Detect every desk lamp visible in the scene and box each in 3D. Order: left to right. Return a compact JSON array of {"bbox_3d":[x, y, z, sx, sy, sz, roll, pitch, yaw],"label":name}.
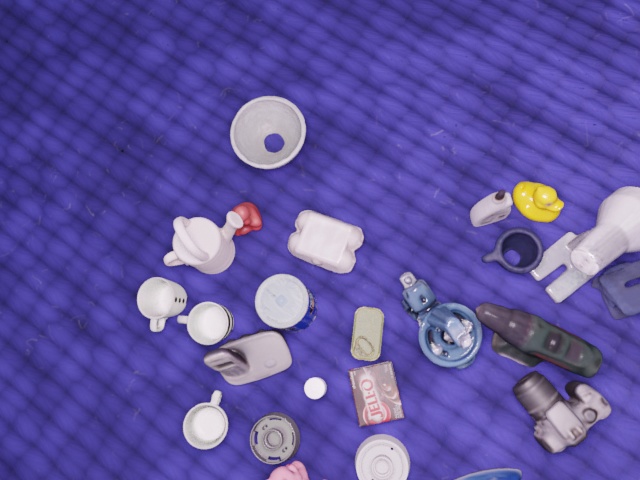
[{"bbox_3d":[0.516,0.014,1.065,0.203,0.213,0.118,-39,76,-3],"label":"desk lamp"}]

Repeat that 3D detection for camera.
[{"bbox_3d":[0.441,0.305,1.068,0.143,0.101,0.136,-39,76,-3],"label":"camera"}]

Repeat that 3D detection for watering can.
[{"bbox_3d":[-0.240,0.000,1.163,0.100,0.194,0.173,38,84,13],"label":"watering can"}]

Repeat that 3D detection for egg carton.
[{"bbox_3d":[0.011,0.004,1.198,0.150,0.069,0.107,19,80,10],"label":"egg carton"}]

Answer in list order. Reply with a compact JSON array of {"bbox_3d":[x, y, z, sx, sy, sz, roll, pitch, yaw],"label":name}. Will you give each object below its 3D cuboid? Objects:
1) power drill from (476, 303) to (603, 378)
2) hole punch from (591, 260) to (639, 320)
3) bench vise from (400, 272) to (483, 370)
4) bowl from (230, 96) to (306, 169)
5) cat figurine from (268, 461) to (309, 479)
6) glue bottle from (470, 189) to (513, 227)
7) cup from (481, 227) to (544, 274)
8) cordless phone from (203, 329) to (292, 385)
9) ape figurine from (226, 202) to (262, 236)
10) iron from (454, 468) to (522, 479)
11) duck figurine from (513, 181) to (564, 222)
[{"bbox_3d":[0.380,0.182,1.046,0.229,0.208,0.076,22,81,11],"label":"power drill"},{"bbox_3d":[0.600,0.092,1.102,0.108,0.091,0.101,-22,76,1],"label":"hole punch"},{"bbox_3d":[0.213,0.154,1.065,0.207,0.220,0.121,35,84,13],"label":"bench vise"},{"bbox_3d":[-0.108,-0.225,1.258,0.167,0.075,0.167,-1,78,6],"label":"bowl"},{"bbox_3d":[-0.044,0.468,1.078,0.127,0.118,0.067,28,82,12],"label":"cat figurine"},{"bbox_3d":[0.343,-0.069,1.123,0.078,0.173,0.037,-16,76,3],"label":"glue bottle"},{"bbox_3d":[0.374,0.032,1.138,0.117,0.095,0.091,-16,76,3],"label":"cup"},{"bbox_3d":[-0.140,0.224,1.107,0.147,0.185,0.094,-21,76,2],"label":"cordless phone"},{"bbox_3d":[-0.162,-0.049,1.217,0.077,0.092,0.076,22,81,11],"label":"ape figurine"},{"bbox_3d":[0.267,0.496,1.025,0.258,0.141,0.118,-34,76,-2],"label":"iron"},{"bbox_3d":[0.445,-0.086,1.160,0.104,0.086,0.077,37,84,13],"label":"duck figurine"}]
